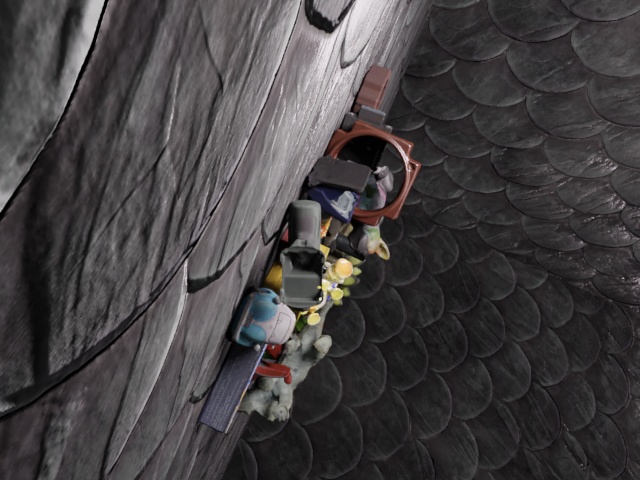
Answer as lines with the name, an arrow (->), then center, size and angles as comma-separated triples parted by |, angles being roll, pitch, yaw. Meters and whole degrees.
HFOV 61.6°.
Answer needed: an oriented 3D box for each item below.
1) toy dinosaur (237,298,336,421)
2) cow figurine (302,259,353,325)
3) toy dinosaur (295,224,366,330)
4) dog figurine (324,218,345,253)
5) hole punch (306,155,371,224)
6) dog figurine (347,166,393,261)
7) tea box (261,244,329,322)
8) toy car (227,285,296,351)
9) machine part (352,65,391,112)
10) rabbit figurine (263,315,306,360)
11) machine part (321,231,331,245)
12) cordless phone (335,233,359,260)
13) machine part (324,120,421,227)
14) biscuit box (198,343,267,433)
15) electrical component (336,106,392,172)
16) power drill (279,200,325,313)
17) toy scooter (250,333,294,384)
toy dinosaur -> -0.068, 0.300, 1.324 | 0.405, 0.131, 0.192 | -50, -177, -4
cow figurine -> 0.005, 0.107, 1.238 | 0.167, 0.068, 0.098 | -48, -158, -2
toy dinosaur -> 0.032, 0.079, 1.658 | 0.105, 0.199, 0.471 | -59, 175, -84
dog figurine -> 0.024, -0.065, 1.463 | 0.190, 0.121, 0.172 | -53, -167, 53
hole punch -> 0.033, -0.104, 1.089 | 0.142, 0.116, 0.092 | -64, 169, -51
dog figurine -> 0.123, -0.059, 1.322 | 0.191, 0.109, 0.219 | -30, 112, -54
tea box -> -0.056, 0.078, 1.154 | 0.068, 0.098, 0.169 | 108, 9, -56
toy car -> -0.097, 0.147, 0.978 | 0.161, 0.103, 0.109 | 46, 69, -84
machine part -> 0.120, -0.341, 1.324 | 0.179, 0.056, 0.179 | 22, 91, -86
rabbit figurine -> -0.091, 0.231, 1.427 | 0.121, 0.159, 0.170 | -15, 114, -73
machine part -> -0.003, -0.004, 1.350 | 0.084, 0.039, 0.138 | 51, -37, 47
cordless phone -> 0.065, -0.028, 1.547 | 0.146, 0.184, 0.089 | -67, 172, 20
machine part -> 0.103, -0.144, 1.180 | 0.087, 0.201, 0.201 | -38, 152, -77
biscuit box -> -0.167, 0.271, 1.064 | 0.059, 0.063, 0.202 | 53, 62, -87
electrical component -> 0.101, -0.238, 1.239 | 0.058, 0.115, 0.134 | -64, 172, -72
power drill -> -0.027, 0.052, 0.961 | 0.207, 0.086, 0.231 | -68, 161, -76
toy scooter -> -0.109, 0.244, 1.164 | 0.075, 0.135, 0.183 | -47, 160, -74
